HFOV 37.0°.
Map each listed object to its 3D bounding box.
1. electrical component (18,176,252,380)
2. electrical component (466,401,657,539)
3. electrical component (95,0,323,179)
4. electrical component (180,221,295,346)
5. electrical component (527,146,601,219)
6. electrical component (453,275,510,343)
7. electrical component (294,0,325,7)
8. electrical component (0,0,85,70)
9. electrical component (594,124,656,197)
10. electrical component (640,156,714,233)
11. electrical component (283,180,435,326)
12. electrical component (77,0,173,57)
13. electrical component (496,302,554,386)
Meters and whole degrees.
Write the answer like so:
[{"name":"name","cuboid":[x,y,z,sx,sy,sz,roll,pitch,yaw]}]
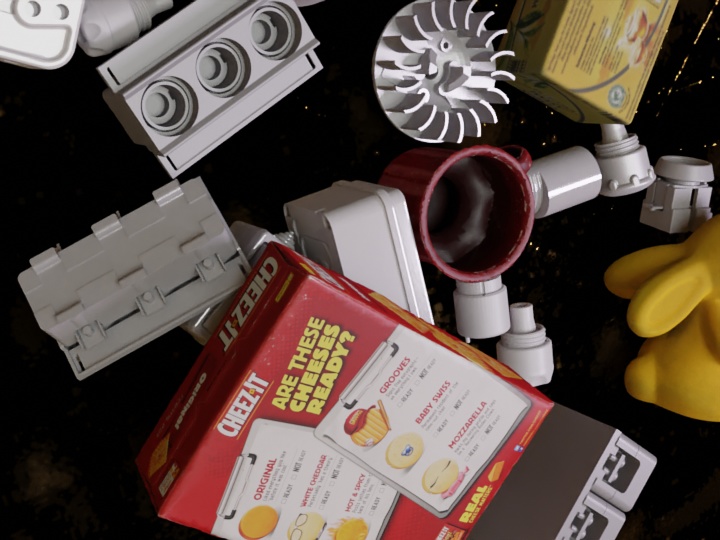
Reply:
[{"name":"electrical component","cuboid":[-0.135,-0.001,0.644,0.121,0.063,0.078,-29,70,-5]},{"name":"electrical component","cuboid":[0.156,0.190,0.847,0.062,0.089,0.150,35,82,-29]},{"name":"electrical component","cuboid":[-0.095,-0.125,0.666,0.121,0.063,0.078,-39,115,-17]},{"name":"electrical component","cuboid":[-0.069,0.014,0.708,0.062,0.061,0.096,41,79,-28]},{"name":"electrical component","cuboid":[0.138,-0.062,0.815,0.081,0.043,0.043,-20,108,-24]},{"name":"electrical component","cuboid":[0.090,0.015,0.806,0.040,0.040,0.078,-15,106,-25]},{"name":"electrical component","cuboid":[-0.031,-0.224,0.684,0.108,0.060,0.108,-6,102,-27]},{"name":"electrical component","cuboid":[-0.188,-0.164,0.610,0.054,0.059,0.095,11,95,-29]},{"name":"electrical component","cuboid":[0.204,-0.091,0.846,0.048,0.048,0.062,-21,102,-24]},{"name":"electrical component","cuboid":[0.263,-0.063,0.883,0.066,0.048,0.055,-4,109,-28]},{"name":"electrical component","cuboid":[0.000,0.000,0.732,0.057,0.078,0.113,-22,110,-23]},{"name":"electrical component","cuboid":[-0.143,-0.154,0.651,0.061,0.035,0.035,-28,112,-24]},{"name":"electrical component","cuboid":[0.127,0.057,0.833,0.043,0.043,0.062,-12,104,-26]}]
